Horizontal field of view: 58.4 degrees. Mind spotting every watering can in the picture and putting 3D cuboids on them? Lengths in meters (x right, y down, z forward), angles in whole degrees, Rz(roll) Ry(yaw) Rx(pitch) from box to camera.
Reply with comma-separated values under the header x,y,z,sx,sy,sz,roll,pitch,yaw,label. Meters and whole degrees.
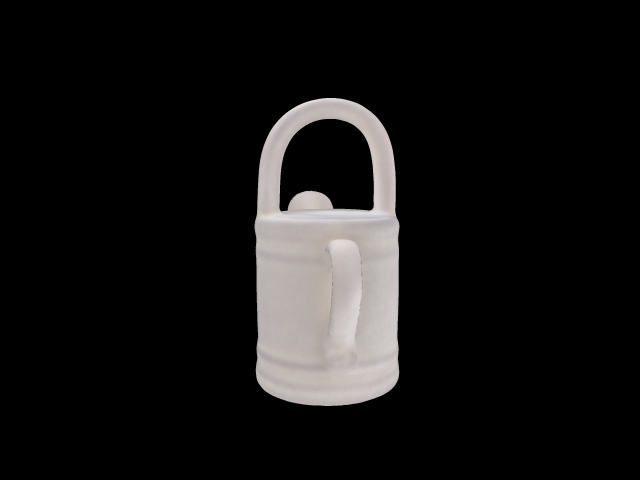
x,y,z,sx,sy,sz,roll,pitch,yaw,label
0.001,0.001,0.400,0.101,0.194,0.172,-4,8,-30,watering can
